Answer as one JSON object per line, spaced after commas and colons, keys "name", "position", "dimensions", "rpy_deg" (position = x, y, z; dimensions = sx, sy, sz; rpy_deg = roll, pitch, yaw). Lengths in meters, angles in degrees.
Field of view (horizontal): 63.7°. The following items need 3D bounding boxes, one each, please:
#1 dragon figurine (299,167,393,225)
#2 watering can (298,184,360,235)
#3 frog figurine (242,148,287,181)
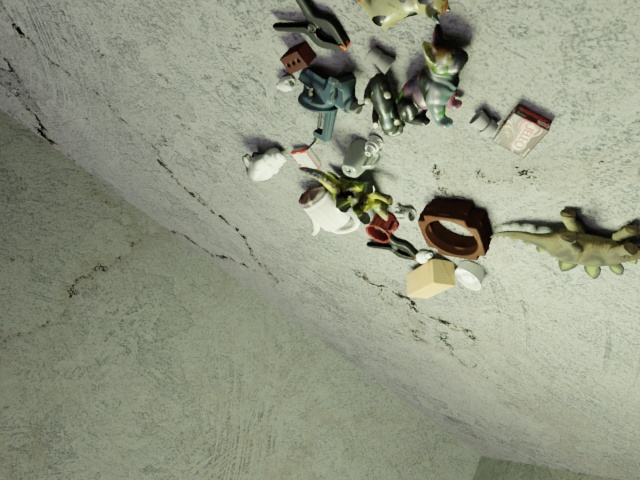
{"name": "dragon figurine", "position": [0.081, -0.162, 1.654], "dimensions": [0.407, 0.121, 0.246], "rpy_deg": [29, -172, -23]}
{"name": "watering can", "position": [0.006, -0.097, 1.930], "dimensions": [0.222, 0.106, 0.345], "rpy_deg": [45, 152, -21]}
{"name": "frog figurine", "position": [-0.184, -0.268, 1.843], "dimensions": [0.159, 0.123, 0.137], "rpy_deg": [6, 177, 27]}
